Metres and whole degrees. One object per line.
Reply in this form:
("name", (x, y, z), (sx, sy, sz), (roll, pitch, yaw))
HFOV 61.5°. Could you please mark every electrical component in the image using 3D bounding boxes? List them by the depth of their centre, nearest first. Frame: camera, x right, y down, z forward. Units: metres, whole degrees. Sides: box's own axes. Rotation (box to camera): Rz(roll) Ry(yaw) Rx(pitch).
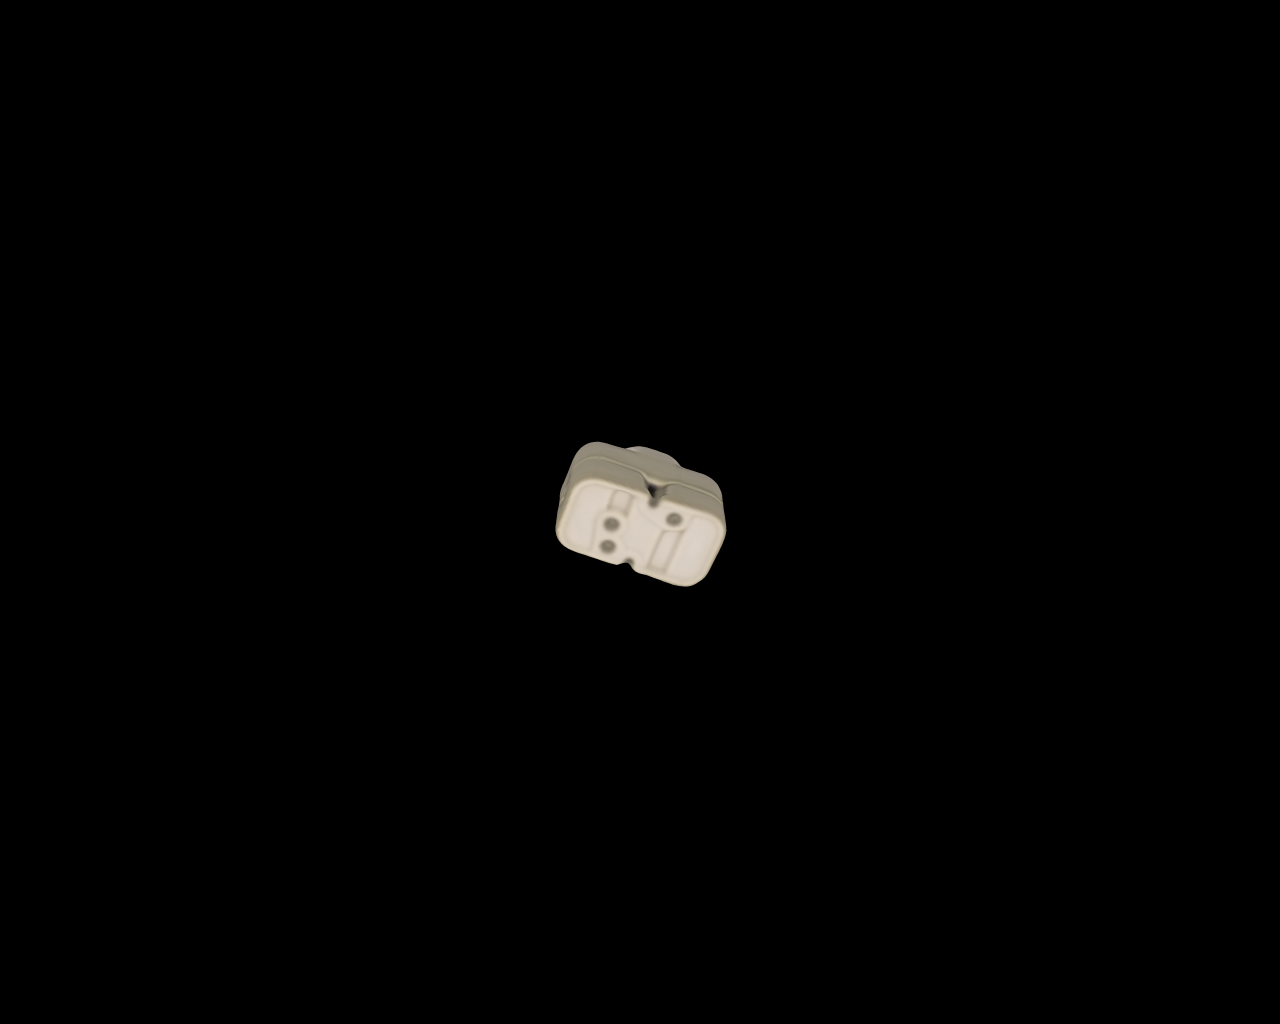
("electrical component", (0.001, -0.003, 0.650), (0.095, 0.053, 0.059), (18, 29, -10))
